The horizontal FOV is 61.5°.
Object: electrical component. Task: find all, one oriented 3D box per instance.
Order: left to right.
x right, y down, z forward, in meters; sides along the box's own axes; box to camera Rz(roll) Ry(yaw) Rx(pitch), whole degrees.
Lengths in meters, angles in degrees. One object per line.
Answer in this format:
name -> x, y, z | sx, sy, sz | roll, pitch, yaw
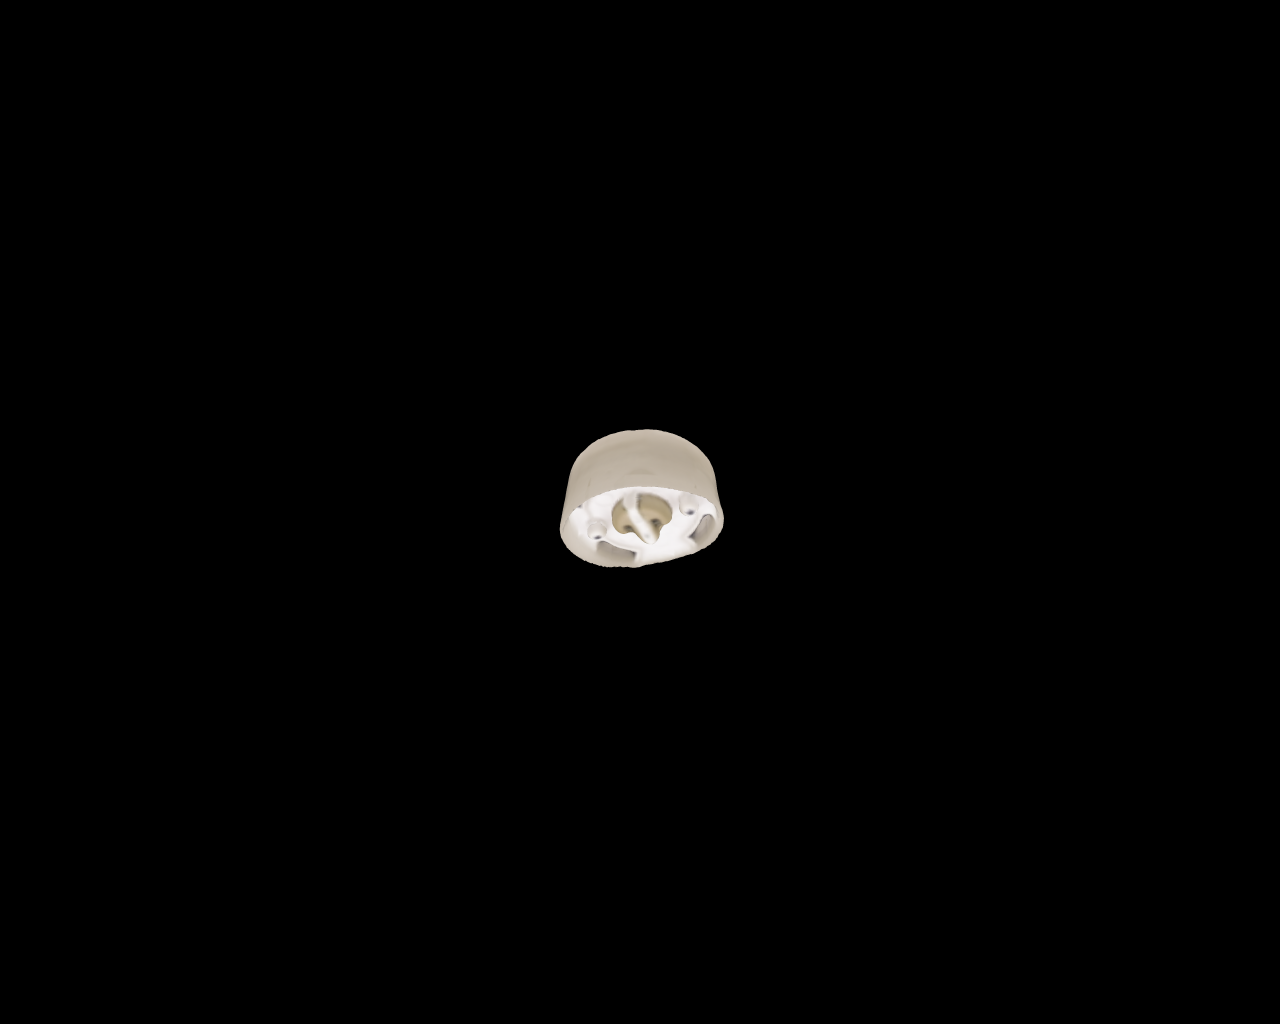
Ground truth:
electrical component -> 0.001, -0.003, 0.650 | 0.099, 0.064, 0.099 | 0, -43, 0
